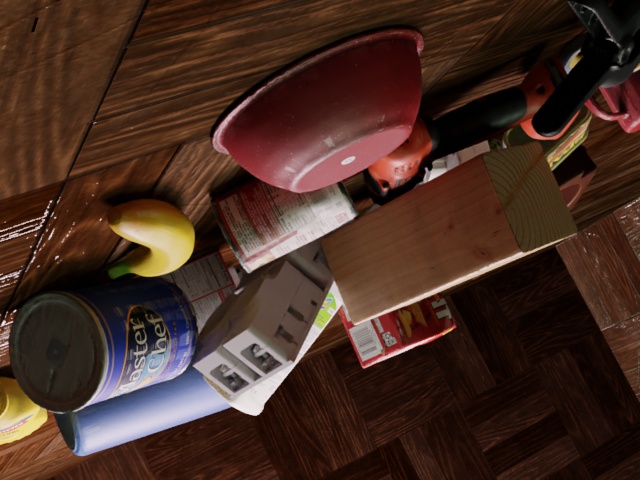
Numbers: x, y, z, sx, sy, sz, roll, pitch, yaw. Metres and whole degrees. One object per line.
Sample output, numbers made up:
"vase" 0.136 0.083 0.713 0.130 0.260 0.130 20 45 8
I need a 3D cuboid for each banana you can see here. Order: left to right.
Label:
"banana" -0.130 0.002 0.832 0.069 0.037 0.198 -25 171 -16

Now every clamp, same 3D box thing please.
"clamp" 0.227 -0.147 0.867 0.171 0.039 0.120 -16 136 -49

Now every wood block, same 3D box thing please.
"wood block" 0.109 -0.003 0.955 0.090 0.090 0.207 -15 171 -45

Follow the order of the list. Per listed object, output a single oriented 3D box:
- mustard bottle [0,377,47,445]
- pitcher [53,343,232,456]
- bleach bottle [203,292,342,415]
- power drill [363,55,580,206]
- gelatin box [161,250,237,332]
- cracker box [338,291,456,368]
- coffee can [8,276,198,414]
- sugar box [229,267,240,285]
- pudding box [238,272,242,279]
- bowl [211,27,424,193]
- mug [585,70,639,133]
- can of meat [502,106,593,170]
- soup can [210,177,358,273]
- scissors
"mustard bottle" -0.353 0.185 1.163 0.096 0.058 0.192 -12 167 -13
"pitcher" -0.213 0.182 1.350 0.242 0.145 0.149 -18 133 -27
"bleach bottle" -0.025 0.092 1.265 0.251 0.068 0.102 -48 158 -1
"power drill" 0.127 -0.089 0.951 0.187 0.057 0.184 -23 171 -4
"gelatin box" -0.125 0.061 1.062 0.089 0.073 0.030 -23 171 -25
"cracker box" 0.092 0.070 1.436 0.072 0.164 0.213 -28 171 25
"coffee can" -0.188 0.088 0.945 0.103 0.103 0.140 -31 170 25
"sugar box" -0.166 0.079 1.140 0.093 0.048 0.175 -32 168 35
"pudding box" -0.088 0.061 1.281 0.114 0.039 0.089 -29 172 23
"bowl" 0.010 -0.078 0.724 0.162 0.055 0.162 -26 170 -5
"mug" 0.306 -0.154 1.040 0.117 0.081 0.093 -23 170 -21
"can of meat" 0.236 -0.112 1.118 0.102 0.057 0.084 -43 167 0
"soup can" -0.028 -0.026 0.863 0.102 0.068 0.068 -28 171 3
"scissors" 0.208 -0.149 0.992 0.202 0.016 0.096 -18 157 25
